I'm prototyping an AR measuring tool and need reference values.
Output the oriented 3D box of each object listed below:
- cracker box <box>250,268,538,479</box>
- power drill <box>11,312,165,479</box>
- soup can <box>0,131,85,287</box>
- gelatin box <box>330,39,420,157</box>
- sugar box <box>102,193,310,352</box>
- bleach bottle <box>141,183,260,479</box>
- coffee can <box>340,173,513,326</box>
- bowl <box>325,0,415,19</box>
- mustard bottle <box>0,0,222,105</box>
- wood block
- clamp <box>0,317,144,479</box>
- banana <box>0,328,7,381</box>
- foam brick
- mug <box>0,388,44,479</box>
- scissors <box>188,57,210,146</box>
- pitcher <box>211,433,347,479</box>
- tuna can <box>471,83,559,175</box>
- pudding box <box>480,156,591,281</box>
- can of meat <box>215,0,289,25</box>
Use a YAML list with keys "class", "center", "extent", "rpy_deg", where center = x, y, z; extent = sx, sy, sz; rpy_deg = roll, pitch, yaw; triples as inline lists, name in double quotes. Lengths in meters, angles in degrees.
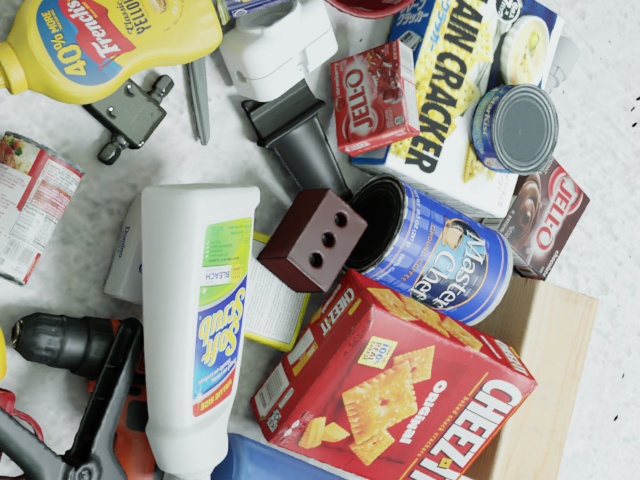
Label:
- class: "cracker box"
  center: [0.070, 0.141, 0.983]
  extent: [0.213, 0.072, 0.164]
  rpy_deg: [27, 109, -30]
- class: "power drill"
  center: [-0.179, 0.159, 0.876]
  extent: [0.184, 0.057, 0.187]
  rpy_deg: [15, 87, -29]
- class: "soup can"
  center: [-0.234, -0.023, 0.820]
  extent: [0.068, 0.069, 0.102]
  rpy_deg: [31, 79, -30]
- class: "gelatin box"
  center: [0.049, -0.127, 0.963]
  extent: [0.030, 0.073, 0.089]
  rpy_deg: [23, 58, -53]
- class: "sugar box"
  center: [-0.091, 0.029, 0.926]
  extent: [0.176, 0.048, 0.093]
  rpy_deg: [21, 80, -28]
- class: "bleach bottle"
  center: [-0.097, 0.082, 0.853]
  extent: [0.102, 0.068, 0.251]
  rpy_deg: [-9, 102, -60]
- class: "coffee can"
  center: [0.096, 0.012, 1.005]
  extent: [0.140, 0.103, 0.103]
  rpy_deg: [26, 81, -31]
- class: "bowl"
  center: [0.029, -0.279, 0.964]
  extent: [0.161, 0.055, 0.162]
  rpy_deg: [-3, 96, -31]
- class: "mustard bottle"
  center: [-0.180, -0.160, 0.838]
  extent: [0.191, 0.058, 0.096]
  rpy_deg: [-27, 96, -18]
- class: "wood block"
  center: [0.201, 0.145, 1.089]
  extent: [0.090, 0.091, 0.206]
  rpy_deg: [17, 86, -31]
- class: "clamp"
  center: [-0.182, 0.168, 0.815]
  extent: [0.164, 0.036, 0.210]
  rpy_deg: [-26, 112, -41]
- class: "banana"
  center: [-0.306, 0.034, 0.803]
  extent: [0.197, 0.037, 0.070]
  rpy_deg: [37, 98, -26]
- class: "foam brick"
  center: [-0.006, 0.001, 0.922]
  extent: [0.053, 0.051, 0.078]
  rpy_deg: [41, 66, -24]
- class: "mug"
  center: [-0.266, 0.149, 0.801]
  extent: [0.117, 0.093, 0.081]
  rpy_deg: [15, 81, -16]
- class: "scissors"
  center: [-0.094, -0.192, 0.920]
  extent: [0.096, 0.016, 0.202]
  rpy_deg: [-27, 108, -27]
- class: "pitcher"
  center: [-0.008, 0.275, 0.947]
  extent: [0.242, 0.149, 0.145]
  rpy_deg: [32, 90, -26]
- class: "tuna can"
  center: [0.184, -0.105, 1.009]
  extent: [0.085, 0.034, 0.086]
  rpy_deg: [-4, 98, -33]
- class: "pudding box"
  center: [0.224, -0.027, 1.117]
  extent: [0.090, 0.039, 0.113]
  rpy_deg: [42, 73, -28]
- class: "can of meat"
  center: [-0.056, -0.239, 0.876]
  extent: [0.084, 0.057, 0.102]
  rpy_deg: [-17, 105, -1]
